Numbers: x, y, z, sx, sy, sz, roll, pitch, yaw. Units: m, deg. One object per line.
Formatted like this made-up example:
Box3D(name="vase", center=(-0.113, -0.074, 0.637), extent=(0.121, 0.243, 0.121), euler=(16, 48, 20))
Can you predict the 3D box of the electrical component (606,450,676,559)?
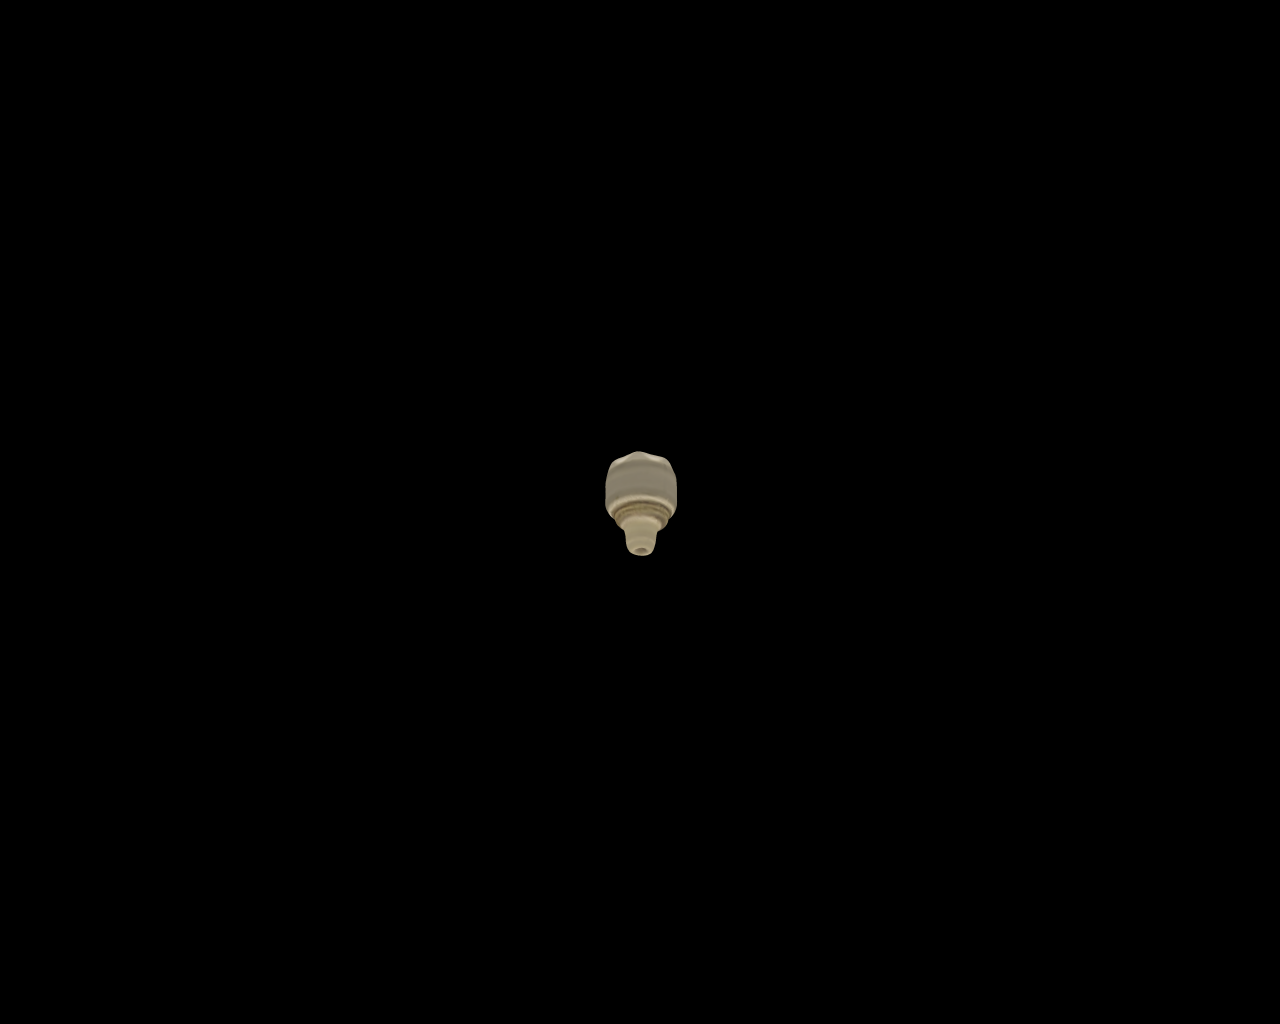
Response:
Box3D(name="electrical component", center=(0.001, -0.003, 0.650), extent=(0.043, 0.062, 0.043), euler=(0, -29, 0))
